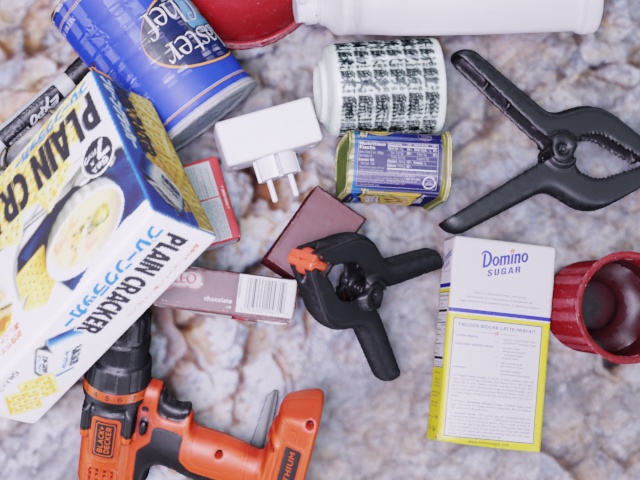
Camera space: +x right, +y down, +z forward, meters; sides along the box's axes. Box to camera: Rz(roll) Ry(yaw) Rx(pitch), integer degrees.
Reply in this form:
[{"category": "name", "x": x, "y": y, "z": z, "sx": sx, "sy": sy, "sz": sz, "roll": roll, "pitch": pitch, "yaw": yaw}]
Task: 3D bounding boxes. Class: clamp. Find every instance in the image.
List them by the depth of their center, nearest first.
[{"category": "clamp", "x": 0.041, "y": 0.034, "z": 0.874, "sx": 0.171, "sy": 0.039, "sz": 0.120, "roll": 43, "pitch": 65, "yaw": -47}, {"category": "clamp", "x": 0.203, "y": -0.086, "z": 0.942, "sx": 0.209, "sy": 0.036, "sz": 0.164, "roll": 0, "pitch": 82, "yaw": -10}]

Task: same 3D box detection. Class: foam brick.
[{"category": "foam brick", "x": -0.006, "y": 0.001, "z": 0.900, "sx": 0.051, "sy": 0.053, "sz": 0.078, "roll": 36, "pitch": 83, "yaw": -4}]

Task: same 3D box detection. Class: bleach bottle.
[{"category": "bleach bottle", "x": 0.104, "y": -0.206, "z": 0.905, "sx": 0.250, "sy": 0.102, "sz": 0.068, "roll": -7, "pitch": 119, "yaw": -8}]

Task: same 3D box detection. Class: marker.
[{"category": "marker", "x": -0.234, "y": -0.114, "z": 0.895, "sx": 0.121, "sy": 0.020, "sz": 0.020, "roll": -43, "pitch": 92, "yaw": -8}]

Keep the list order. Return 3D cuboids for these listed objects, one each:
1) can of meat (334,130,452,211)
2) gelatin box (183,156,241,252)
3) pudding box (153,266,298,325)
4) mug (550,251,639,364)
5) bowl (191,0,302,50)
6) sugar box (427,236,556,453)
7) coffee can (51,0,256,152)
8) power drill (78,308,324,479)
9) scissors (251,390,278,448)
[{"category": "can of meat", "x": 0.058, "y": -0.058, "z": 0.889, "sx": 0.084, "sy": 0.102, "sz": 0.057, "roll": 3, "pitch": 85, "yaw": -5}, {"category": "gelatin box", "x": -0.119, "y": -0.022, "z": 0.895, "sx": 0.089, "sy": 0.030, "sz": 0.073, "roll": -17, "pitch": 83, "yaw": -11}, {"category": "pudding box", "x": -0.079, "y": 0.043, "z": 0.870, "sx": 0.113, "sy": 0.090, "sz": 0.039, "roll": 10, "pitch": 86, "yaw": -7}, {"category": "mug", "x": 0.254, "y": 0.052, "z": 0.914, "sx": 0.117, "sy": 0.081, "sz": 0.093, "roll": -26, "pitch": 93, "yaw": -12}, {"category": "bowl", "x": -0.070, "y": -0.247, "z": 0.908, "sx": 0.162, "sy": 0.055, "sz": 0.162, "roll": 1, "pitch": 86, "yaw": -8}, {"category": "sugar box", "x": 0.147, "y": 0.089, "z": 0.919, "sx": 0.093, "sy": 0.048, "sz": 0.176, "roll": 7, "pitch": 82, "yaw": -7}, {"category": "coffee can", "x": -0.134, "y": -0.151, "z": 0.868, "sx": 0.102, "sy": 0.103, "sz": 0.140, "roll": -38, "pitch": 92, "yaw": -8}, {"category": "power drill", "x": -0.095, "y": 0.136, "z": 0.837, "sx": 0.187, "sy": 0.057, "sz": 0.184, "roll": 13, "pitch": 118, "yaw": 2}, {"category": "scissors", "x": -0.086, "y": 0.226, "z": 0.894, "sx": 0.096, "sy": 0.016, "sz": 0.202, "roll": 2, "pitch": 86, "yaw": -7}]
